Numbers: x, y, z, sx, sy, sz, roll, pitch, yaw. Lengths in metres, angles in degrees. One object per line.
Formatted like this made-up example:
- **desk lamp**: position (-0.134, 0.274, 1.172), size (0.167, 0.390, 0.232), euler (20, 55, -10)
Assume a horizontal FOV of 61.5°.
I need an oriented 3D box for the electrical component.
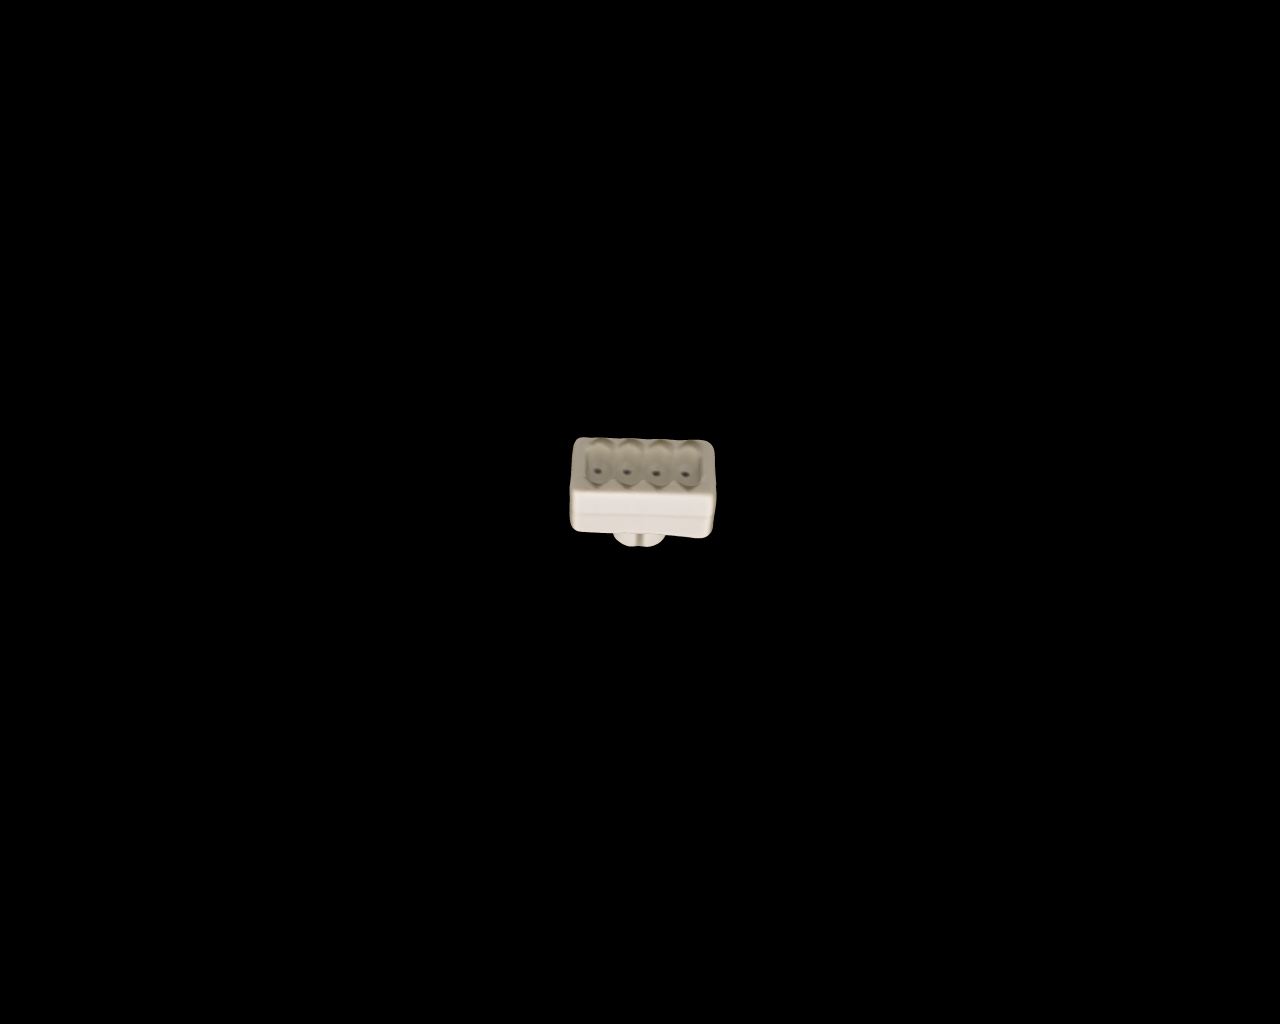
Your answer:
- **electrical component**: position (0.001, -0.003, 0.650), size (0.083, 0.047, 0.075), euler (2, -43, -2)
